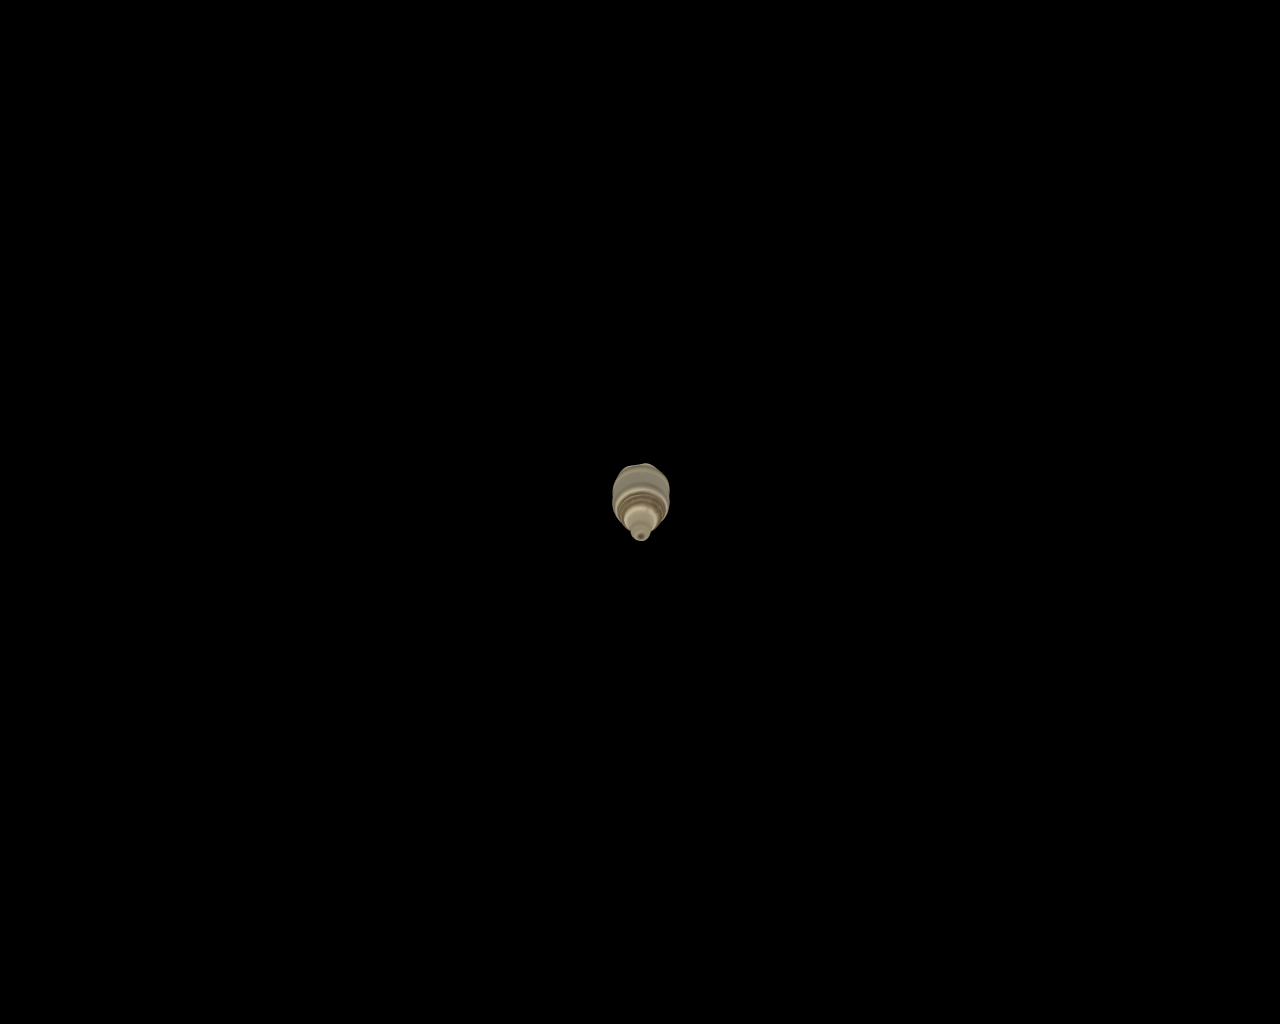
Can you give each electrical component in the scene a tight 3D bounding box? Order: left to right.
[{"bbox_3d":[0.001,-0.003,0.650,0.035,0.035,0.061,0,34,0],"label":"electrical component"}]
